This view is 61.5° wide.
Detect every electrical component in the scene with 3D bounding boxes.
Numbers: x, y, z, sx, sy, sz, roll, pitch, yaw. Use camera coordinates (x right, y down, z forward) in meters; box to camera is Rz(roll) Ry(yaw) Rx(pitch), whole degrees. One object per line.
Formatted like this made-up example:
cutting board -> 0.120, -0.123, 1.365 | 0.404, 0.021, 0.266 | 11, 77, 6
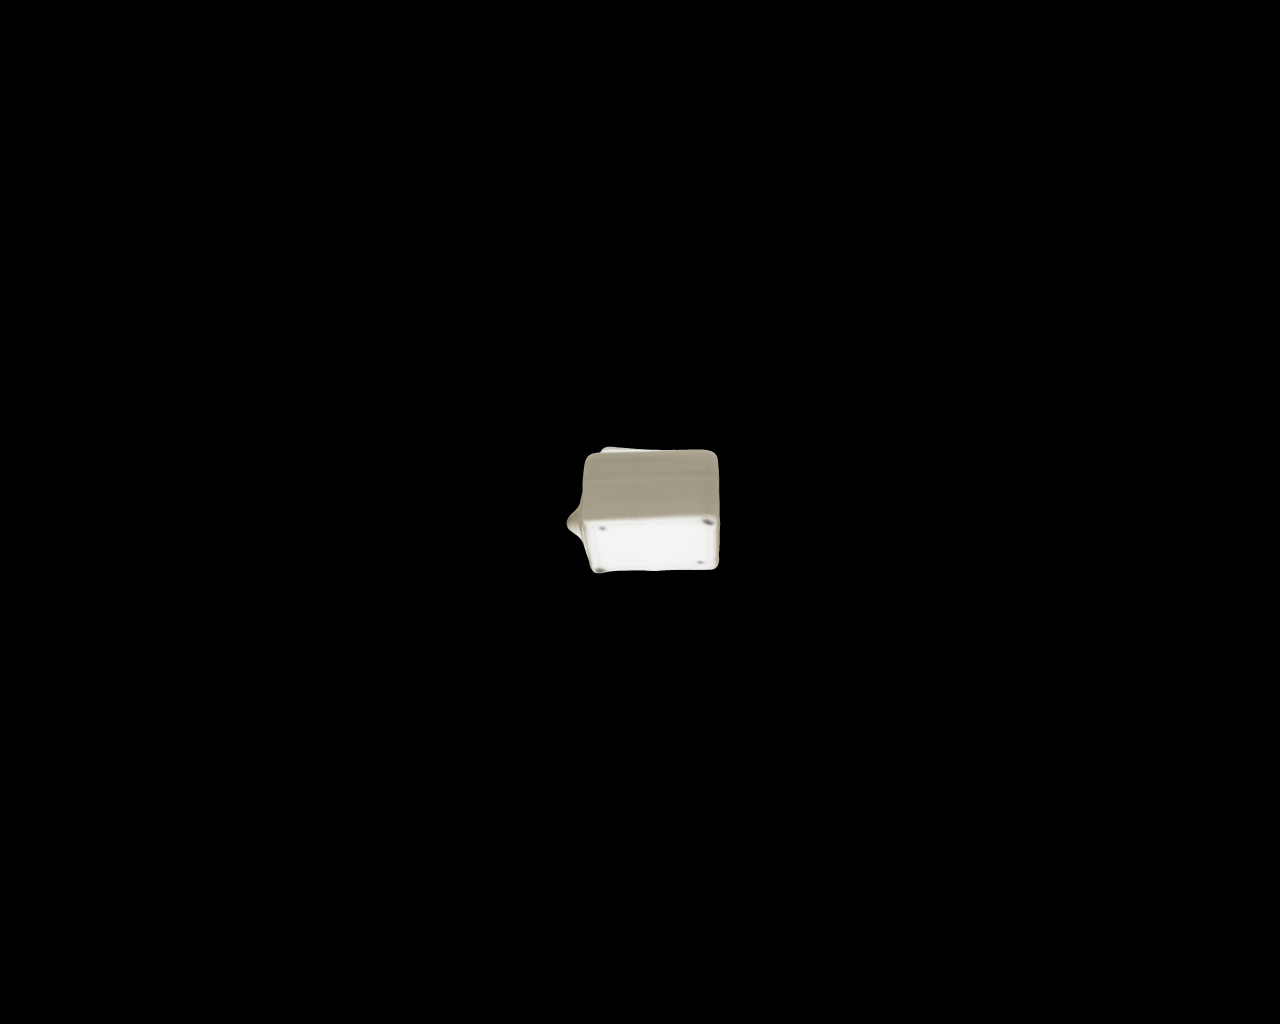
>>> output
electrical component -> 0.001, -0.003, 0.650 | 0.096, 0.061, 0.061 | -2, -36, 2
